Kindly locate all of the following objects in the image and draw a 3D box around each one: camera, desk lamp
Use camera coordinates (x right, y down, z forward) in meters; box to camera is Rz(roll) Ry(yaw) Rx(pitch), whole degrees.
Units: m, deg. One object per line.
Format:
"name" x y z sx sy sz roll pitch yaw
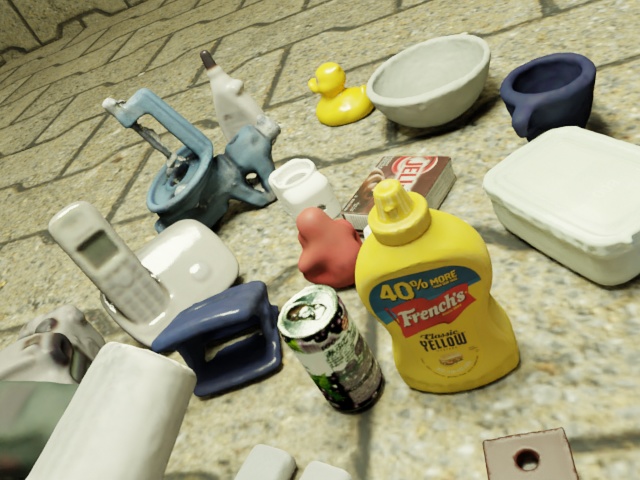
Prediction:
"camera" -0.315 0.151 0.616 0.137 0.101 0.143 -28 35 0
"desk lamp" -0.097 0.175 0.342 0.117 0.214 0.203 2 45 35

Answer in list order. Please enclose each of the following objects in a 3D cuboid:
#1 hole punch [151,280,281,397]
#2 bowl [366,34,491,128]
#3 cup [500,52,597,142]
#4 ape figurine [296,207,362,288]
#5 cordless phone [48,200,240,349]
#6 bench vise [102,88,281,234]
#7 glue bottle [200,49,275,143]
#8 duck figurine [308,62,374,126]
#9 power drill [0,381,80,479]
"hole punch" -0.101 0.083 0.565 0.108 0.091 0.101 -22 36 8
"bowl" 0.150 -0.200 0.763 0.167 0.075 0.167 -18 37 14
"cup" 0.236 -0.124 0.594 0.091 0.095 0.118 11 51 42
"ape figurine" 0.005 0.002 0.594 0.078 0.092 0.076 -37 36 -11
"cordless phone" -0.189 0.014 0.628 0.093 0.185 0.148 17 55 45
"bench vise" -0.164 -0.121 0.750 0.208 0.220 0.121 -42 38 -19
"glue bottle" -0.137 -0.216 0.891 0.078 0.173 0.037 -9 40 25
"duck figurine" 0.028 -0.229 0.871 0.104 0.086 0.078 3 46 36
"power drill" -0.221 0.178 0.426 0.229 0.209 0.075 -16 37 17
